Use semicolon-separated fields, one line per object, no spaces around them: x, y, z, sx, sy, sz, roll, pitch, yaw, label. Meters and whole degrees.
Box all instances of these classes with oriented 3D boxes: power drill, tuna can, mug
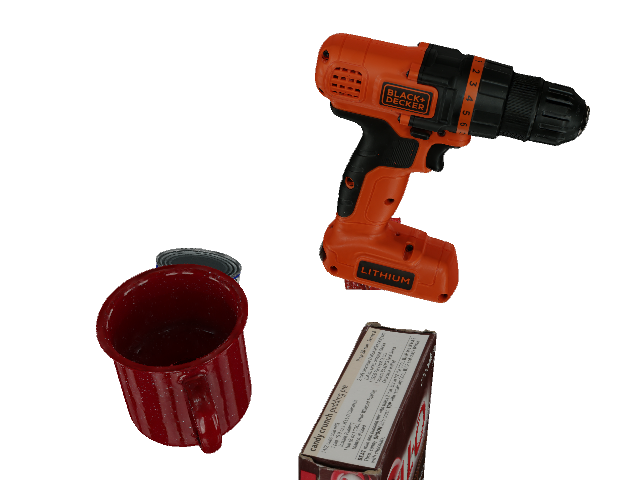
0.079;-0.047;0.754;0.184;0.188;0.057;15;36;8;power drill
-0.123;0.037;1.070;0.086;0.034;0.086;8;18;-3;tuna can
-0.083;0.082;0.664;0.093;0.081;0.117;-18;43;-15;mug

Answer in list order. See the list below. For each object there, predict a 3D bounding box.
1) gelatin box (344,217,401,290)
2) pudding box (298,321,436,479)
0.063;0.017;1.289;0.073;0.089;0.030;0;29;15;gelatin box
0.021;0.102;0.474;0.039;0.090;0.113;9;28;12;pudding box
